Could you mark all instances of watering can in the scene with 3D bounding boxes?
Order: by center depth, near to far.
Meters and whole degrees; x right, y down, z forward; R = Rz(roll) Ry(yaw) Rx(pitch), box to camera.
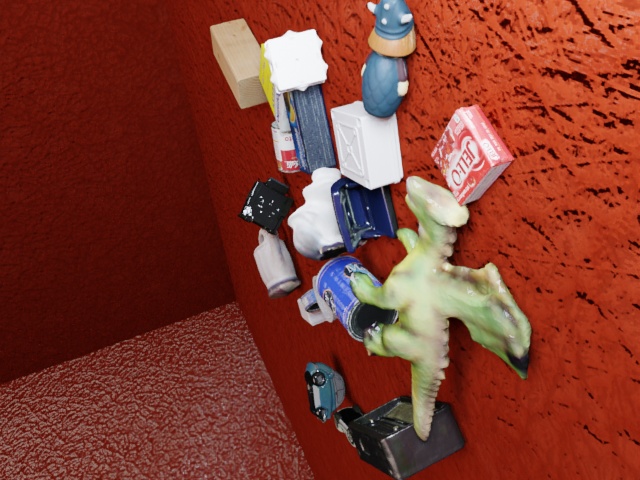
[{"bbox_3d":[-0.135,0.057,1.561,0.104,0.227,0.342,-19,-14,-16],"label":"watering can"}]

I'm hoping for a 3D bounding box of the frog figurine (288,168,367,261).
[{"bbox_3d":[0.003,-0.047,0.938,0.138,0.161,0.120,-13,-16,-29],"label":"frog figurine"}]

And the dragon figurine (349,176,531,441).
[{"bbox_3d":[0.160,0.113,0.660,0.123,0.407,0.243,-21,11,-24],"label":"dragon figurine"}]
